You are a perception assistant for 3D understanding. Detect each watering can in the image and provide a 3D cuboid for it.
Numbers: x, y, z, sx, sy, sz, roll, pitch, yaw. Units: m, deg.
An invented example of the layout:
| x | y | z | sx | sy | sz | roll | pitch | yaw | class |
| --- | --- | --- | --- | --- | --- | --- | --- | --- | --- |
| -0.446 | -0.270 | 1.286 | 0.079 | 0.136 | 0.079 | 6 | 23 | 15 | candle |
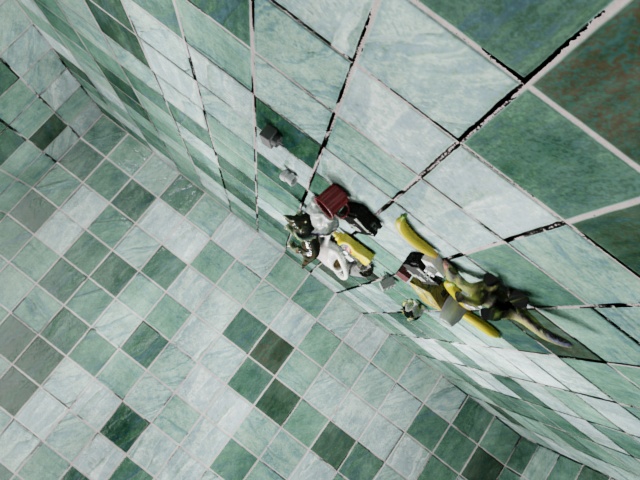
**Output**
| x | y | z | sx | sy | sz | roll | pitch | yaw | class |
| --- | --- | --- | --- | --- | --- | --- | --- | --- | --- |
| 0.039 | 0.036 | 2.370 | 0.227 | 0.105 | 0.340 | 34 | 152 | 51 | watering can |

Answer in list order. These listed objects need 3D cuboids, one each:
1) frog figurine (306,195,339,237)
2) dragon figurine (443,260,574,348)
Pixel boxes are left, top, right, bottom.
| x | y | z | sx | sy | sz | roll | pitch | yaw | class |
| --- | --- | --- | --- | --- | --- | --- | --- | --- | --- |
| 0.006 | -0.100 | 1.980 | 0.138 | 0.123 | 0.158 | -151 | 49 | -70 | frog figurine |
| 0.526 | 0.186 | 1.501 | 0.414 | 0.122 | 0.242 | 36 | -174 | 19 | dragon figurine |
